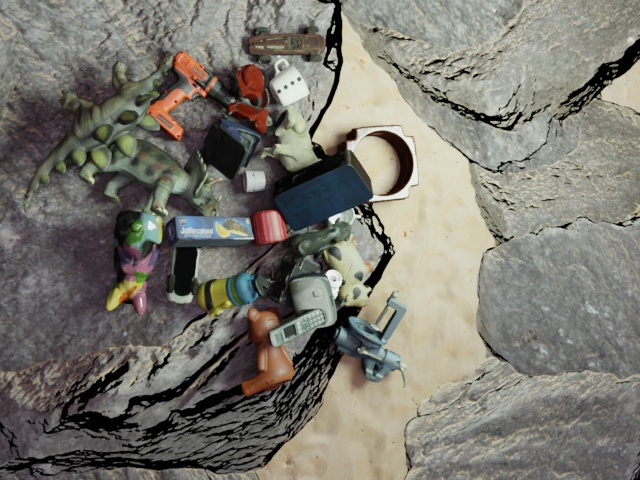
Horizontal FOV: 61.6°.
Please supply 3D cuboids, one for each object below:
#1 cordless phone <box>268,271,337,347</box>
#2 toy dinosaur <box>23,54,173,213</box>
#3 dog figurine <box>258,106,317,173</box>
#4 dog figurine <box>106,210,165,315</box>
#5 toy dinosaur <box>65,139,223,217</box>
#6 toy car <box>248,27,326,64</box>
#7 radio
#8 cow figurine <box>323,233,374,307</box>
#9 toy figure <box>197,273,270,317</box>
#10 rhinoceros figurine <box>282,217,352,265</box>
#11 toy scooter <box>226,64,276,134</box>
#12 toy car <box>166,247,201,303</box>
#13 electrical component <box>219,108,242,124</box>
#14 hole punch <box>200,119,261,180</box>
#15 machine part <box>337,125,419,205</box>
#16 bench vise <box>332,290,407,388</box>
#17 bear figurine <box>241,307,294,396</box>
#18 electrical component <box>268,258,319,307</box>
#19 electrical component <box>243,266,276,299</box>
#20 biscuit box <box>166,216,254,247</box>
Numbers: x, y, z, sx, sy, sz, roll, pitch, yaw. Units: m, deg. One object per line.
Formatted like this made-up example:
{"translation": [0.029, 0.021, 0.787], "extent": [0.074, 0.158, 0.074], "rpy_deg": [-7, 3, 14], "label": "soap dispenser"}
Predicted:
{"translation": [-0.056, 0.167, 1.300], "extent": [0.184, 0.089, 0.146], "rpy_deg": [-25, 118, -28], "label": "cordless phone"}
{"translation": [-0.491, -0.253, 1.193], "extent": [0.199, 0.105, 0.471], "rpy_deg": [37, 77, 29], "label": "toy dinosaur"}
{"translation": [-0.039, -0.231, 1.383], "extent": [0.190, 0.121, 0.172], "rpy_deg": [27, 87, -29], "label": "dog figurine"}
{"translation": [-0.429, 0.057, 1.235], "extent": [0.108, 0.191, 0.219], "rpy_deg": [10, 74, -18], "label": "dog figurine"}
{"translation": [-0.420, -0.167, 1.266], "extent": [0.405, 0.131, 0.192], "rpy_deg": [28, 67, -7], "label": "toy dinosaur"}
{"translation": [-0.082, -0.501, 1.380], "extent": [0.202, 0.053, 0.089], "rpy_deg": [-5, 96, -16], "label": "toy car"}
{"translation": [0.004, -0.121, 1.324], "extent": [0.230, 0.073, 0.131], "rpy_deg": [-23, 130, 16], "label": "radio"}
{"translation": [0.073, 0.092, 1.416], "extent": [0.127, 0.085, 0.194], "rpy_deg": [-31, 96, -11], "label": "cow figurine"}
{"translation": [-0.216, 0.125, 1.313], "extent": [0.180, 0.082, 0.089], "rpy_deg": [-21, 84, 23], "label": "toy figure"}
{"translation": [-0.003, -0.004, 1.329], "extent": [0.190, 0.112, 0.073], "rpy_deg": [-19, 73, -41], "label": "rhinoceros figurine"}
{"translation": [-0.181, -0.347, 1.310], "extent": [0.135, 0.075, 0.184], "rpy_deg": [-8, 80, -46], "label": "toy scooter"}
{"translation": [-0.333, 0.054, 1.319], "extent": [0.073, 0.056, 0.201], "rpy_deg": [7, 86, -21], "label": "toy car"}
{"translation": [-0.230, -0.283, 1.338], "extent": [0.063, 0.021, 0.093], "rpy_deg": [-46, 132, -5], "label": "electrical component"}
{"translation": [-0.218, -0.228, 1.315], "extent": [0.116, 0.142, 0.092], "rpy_deg": [38, 41, 3], "label": "hole punch"}
{"translation": [0.153, -0.200, 1.432], "extent": [0.201, 0.087, 0.201], "rpy_deg": [-7, 92, -15], "label": "machine part"}
{"translation": [0.162, 0.249, 1.417], "extent": [0.224, 0.129, 0.240], "rpy_deg": [30, 100, 2], "label": "bench vise"}
{"translation": [-0.145, 0.275, 1.357], "extent": [0.132, 0.120, 0.196], "rpy_deg": [-35, 70, 28], "label": "bear figurine"}
{"translation": [-0.057, 0.110, 1.373], "extent": [0.114, 0.058, 0.134], "rpy_deg": [26, 85, -43], "label": "electrical component"}
{"translation": [-0.155, 0.110, 1.377], "extent": [0.102, 0.045, 0.078], "rpy_deg": [-2, 120, -13], "label": "electrical component"}
{"translation": [-0.263, -0.020, 1.291], "extent": [0.202, 0.063, 0.059], "rpy_deg": [-1, 73, -38], "label": "biscuit box"}
